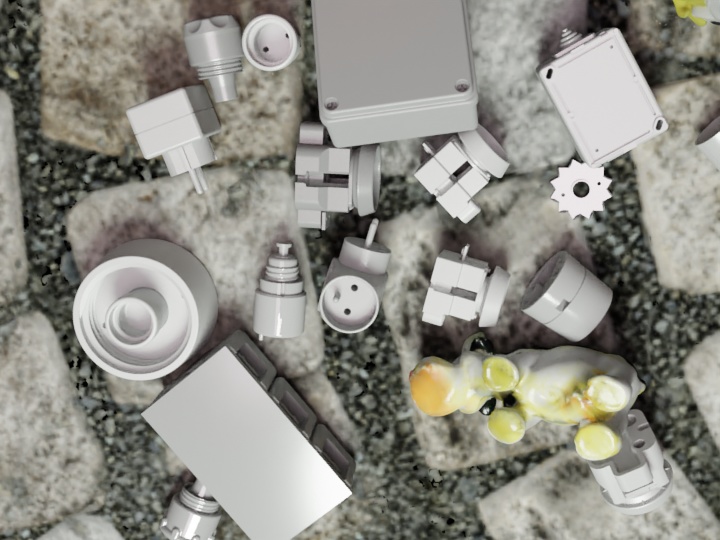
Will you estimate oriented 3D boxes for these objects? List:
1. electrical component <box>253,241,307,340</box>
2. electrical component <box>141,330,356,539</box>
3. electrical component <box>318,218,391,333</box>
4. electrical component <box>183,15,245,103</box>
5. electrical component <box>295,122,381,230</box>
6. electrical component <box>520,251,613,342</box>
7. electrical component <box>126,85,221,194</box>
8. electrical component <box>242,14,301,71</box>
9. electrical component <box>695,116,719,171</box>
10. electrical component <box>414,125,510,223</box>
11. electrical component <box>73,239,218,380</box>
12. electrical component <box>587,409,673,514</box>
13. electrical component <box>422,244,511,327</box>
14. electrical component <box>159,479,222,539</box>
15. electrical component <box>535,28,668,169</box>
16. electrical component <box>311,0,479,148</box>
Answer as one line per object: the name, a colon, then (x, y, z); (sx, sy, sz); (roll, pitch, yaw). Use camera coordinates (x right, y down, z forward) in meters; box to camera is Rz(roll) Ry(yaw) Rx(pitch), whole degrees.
electrical component: (-0.061, 0.017, 0.835); (0.040, 0.040, 0.078); (5, 102, 4)
electrical component: (-0.084, 0.134, 0.851); (0.089, 0.061, 0.150); (-39, 96, 12)
electrical component: (0.000, 0.000, 0.807); (0.044, 0.077, 0.079); (17, 103, 1)
electrical component: (-0.106, -0.157, 0.801); (0.043, 0.043, 0.062); (-10, 102, 7)
electrical component: (-0.015, -0.070, 0.804); (0.057, 0.058, 0.078); (4, 102, 7)
electrical component: (0.156, 0.021, 0.809); (0.047, 0.055, 0.055); (36, 103, -7)
electrical component: (-0.131, -0.094, 0.804); (0.047, 0.065, 0.076); (-19, 100, 9)
electrical component: (-0.063, -0.167, 0.793); (0.040, 0.046, 0.040); (1, 102, 5)
electrical component: (0.288, -0.077, 0.781); (0.043, 0.043, 0.081); (-44, 95, 12)
electrical component: (0.077, -0.077, 0.800); (0.055, 0.048, 0.066); (-41, 96, 19)
electrical component: (-0.170, 0.034, 0.838); (0.108, 0.060, 0.108); (1, 102, 5)
electrical component: (0.206, 0.149, 0.825); (0.058, 0.078, 0.057); (-25, 117, 8)
electrical component: (0.083, 0.015, 0.819); (0.055, 0.048, 0.066); (16, 103, 9)
electrical component: (-0.133, 0.192, 0.878); (0.048, 0.048, 0.062); (22, 97, 0)
electrical component: (0.169, -0.130, 0.772); (0.062, 0.061, 0.096); (-29, 98, 11)
electrical component: (0.025, -0.151, 0.762); (0.109, 0.056, 0.108); (-7, 71, 6)
